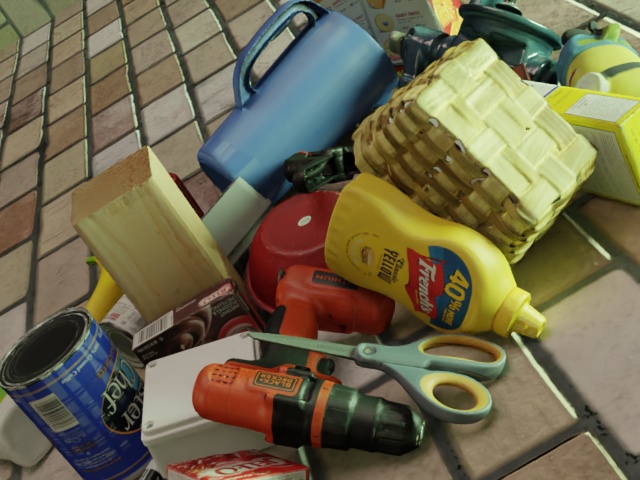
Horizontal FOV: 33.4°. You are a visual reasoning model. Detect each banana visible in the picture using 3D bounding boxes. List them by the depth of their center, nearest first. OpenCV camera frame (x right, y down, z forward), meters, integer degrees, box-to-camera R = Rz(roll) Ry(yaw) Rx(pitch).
[{"bbox_3d":[-0.260,0.061,1.291,0.070,0.037,0.198,-42,24,16],"label":"banana"}]

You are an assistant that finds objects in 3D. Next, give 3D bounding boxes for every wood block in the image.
[{"bbox_3d":[-0.146,0.024,1.041,0.090,0.206,0.091,-31,27,2],"label":"wood block"}]

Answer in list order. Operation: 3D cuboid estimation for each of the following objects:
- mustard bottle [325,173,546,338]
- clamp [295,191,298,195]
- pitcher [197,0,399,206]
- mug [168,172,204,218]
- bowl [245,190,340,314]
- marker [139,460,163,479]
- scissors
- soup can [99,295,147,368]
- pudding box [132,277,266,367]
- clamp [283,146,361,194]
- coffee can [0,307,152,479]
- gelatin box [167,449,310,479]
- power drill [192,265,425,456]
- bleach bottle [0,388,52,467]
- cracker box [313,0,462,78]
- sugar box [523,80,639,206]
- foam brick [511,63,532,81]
[{"bbox_3d":[0.097,0.026,0.875,0.192,0.096,0.058,29,41,21],"label":"mustard bottle"},{"bbox_3d":[-0.010,-0.017,1.150,0.120,0.039,0.171,-11,35,44],"label":"clamp"},{"bbox_3d":[-0.037,-0.157,1.271,0.242,0.149,0.145,-48,-13,-11],"label":"pitcher"},{"bbox_3d":[-0.198,-0.021,1.305,0.117,0.081,0.093,-37,28,-9],"label":"mug"},{"bbox_3d":[-0.007,0.001,1.056,0.162,0.055,0.162,-13,41,11],"label":"bowl"},{"bbox_3d":[-0.154,0.220,0.935,0.020,0.020,0.121,-11,34,36],"label":"marker"},{"bbox_3d":[0.045,0.103,0.818,0.201,0.016,0.096,0,38,-4],"label":"scissors"},{"bbox_3d":[-0.181,0.078,1.141,0.069,0.068,0.102,-1,41,45],"label":"soup can"},{"bbox_3d":[-0.106,0.100,1.004,0.113,0.090,0.039,-29,26,8],"label":"pudding box"},{"bbox_3d":[0.029,-0.081,1.121,0.164,0.036,0.210,-12,9,-13],"label":"clamp"},{"bbox_3d":[-0.214,0.147,0.984,0.103,0.140,0.103,-25,28,14],"label":"coffee can"},{"bbox_3d":[-0.063,0.188,0.831,0.089,0.030,0.073,-2,3,-39],"label":"gelatin box"},{"bbox_3d":[0.008,0.098,0.883,0.184,0.057,0.187,11,32,11],"label":"power drill"},{"bbox_3d":[-0.375,0.193,1.165,0.251,0.068,0.102,-9,35,42],"label":"bleach bottle"},{"bbox_3d":[0.077,-0.299,1.326,0.164,0.213,0.072,-9,35,38],"label":"cracker box"},{"bbox_3d":[0.234,-0.089,0.952,0.048,0.093,0.176,-38,28,-12],"label":"sugar box"},{"bbox_3d":[0.198,-0.127,1.068,0.051,0.078,0.053,-25,26,16],"label":"foam brick"}]
